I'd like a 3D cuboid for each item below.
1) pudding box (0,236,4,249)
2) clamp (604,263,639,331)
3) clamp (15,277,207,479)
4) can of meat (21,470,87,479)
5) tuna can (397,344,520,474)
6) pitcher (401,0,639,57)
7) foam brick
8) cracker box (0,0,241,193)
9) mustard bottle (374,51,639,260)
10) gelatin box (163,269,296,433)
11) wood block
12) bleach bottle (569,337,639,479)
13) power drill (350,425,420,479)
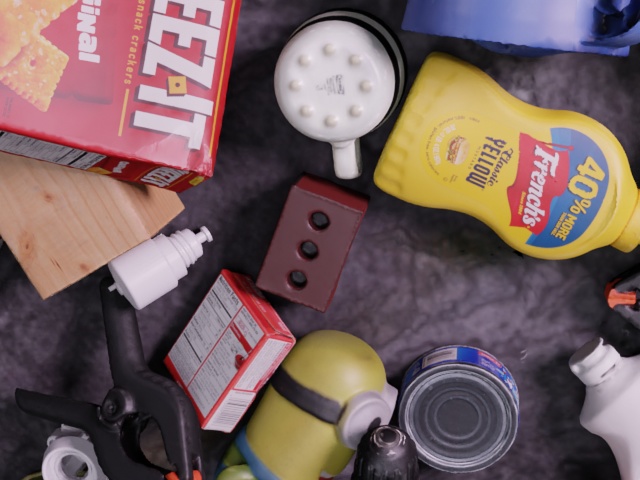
[{"bbox_3d":[-0.292,0.001,0.768,0.113,0.039,0.090,32,119,1],"label":"pudding box"},{"bbox_3d":[0.295,0.053,0.696,0.210,0.036,0.164,-3,96,11],"label":"clamp"},{"bbox_3d":[-0.144,0.122,0.742,0.120,0.039,0.172,-47,58,16],"label":"clamp"},{"bbox_3d":[-0.179,0.226,0.809,0.102,0.057,0.084,-2,107,10],"label":"can of meat"},{"bbox_3d":[0.097,0.119,0.750,0.086,0.033,0.086,2,106,8],"label":"tuna can"},{"bbox_3d":[0.134,-0.224,0.596,0.149,0.145,0.243,9,104,9],"label":"pitcher"},{"bbox_3d":[-0.005,0.001,0.723,0.053,0.051,0.078,21,107,3],"label":"foam brick"},{"bbox_3d":[-0.157,-0.132,0.622,0.213,0.072,0.164,13,80,-24],"label":"cracker box"},{"bbox_3d":[0.138,-0.041,0.687,0.191,0.058,0.096,24,107,1],"label":"mustard bottle"},{"bbox_3d":[-0.064,0.077,0.744,0.030,0.073,0.089,19,113,-43],"label":"gelatin box"},{"bbox_3d":[-0.190,-0.079,0.709,0.090,0.090,0.206,-29,99,15],"label":"wood block"},{"bbox_3d":[0.255,0.173,0.727,0.103,0.068,0.251,-41,94,16],"label":"bleach bottle"},{"bbox_3d":[0.111,0.197,0.729,0.188,0.057,0.184,6,135,7],"label":"power drill"}]
